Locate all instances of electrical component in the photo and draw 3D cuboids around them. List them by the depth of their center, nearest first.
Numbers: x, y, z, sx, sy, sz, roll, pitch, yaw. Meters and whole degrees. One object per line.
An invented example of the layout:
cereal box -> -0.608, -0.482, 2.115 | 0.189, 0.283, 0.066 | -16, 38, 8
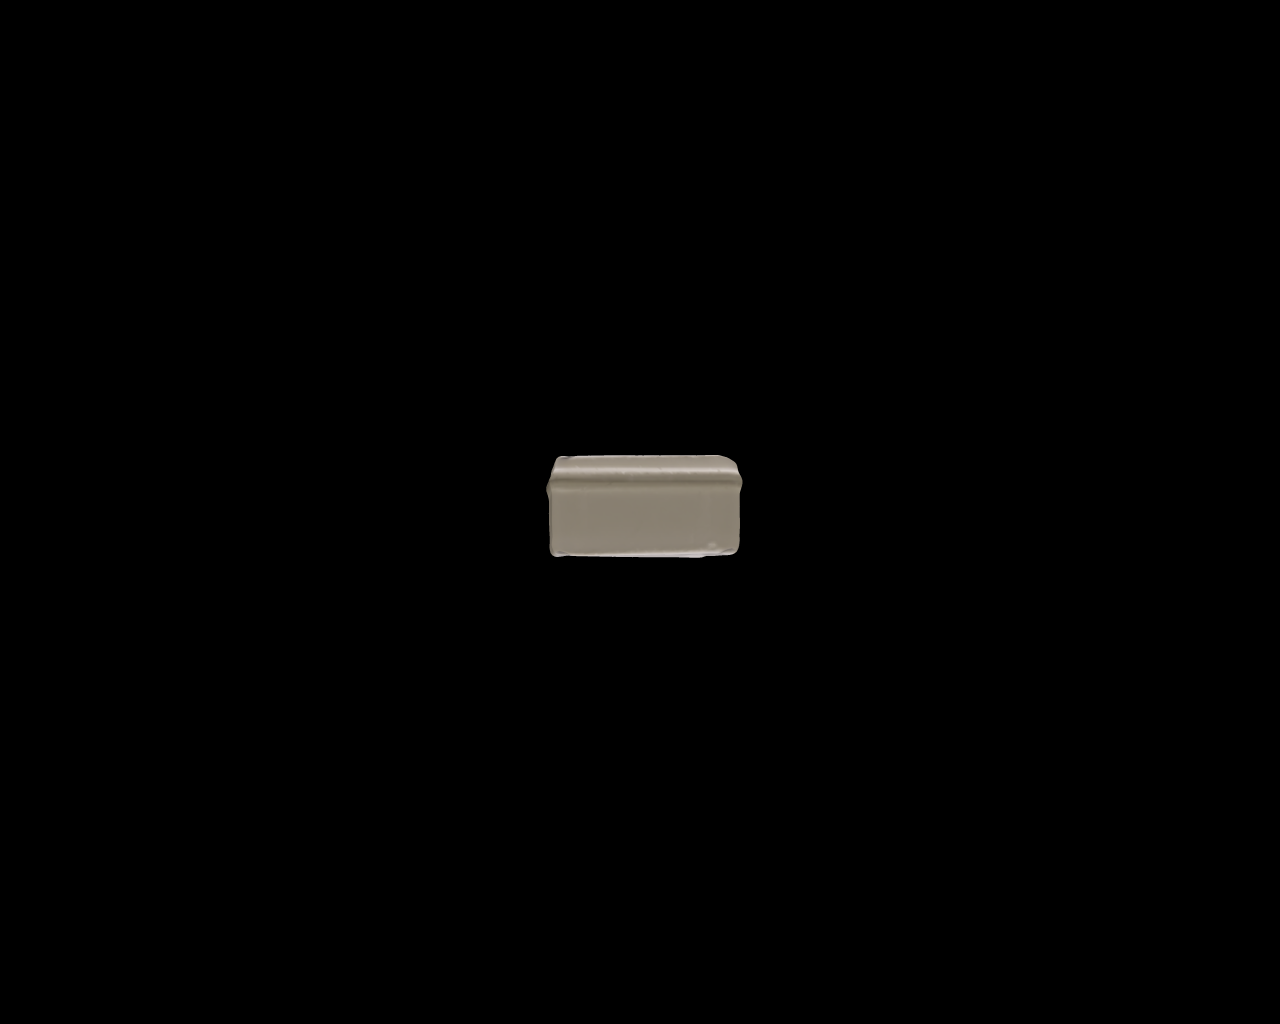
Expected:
electrical component -> 0.001, -0.003, 0.650 | 0.113, 0.057, 0.078 | 0, -4, -7
